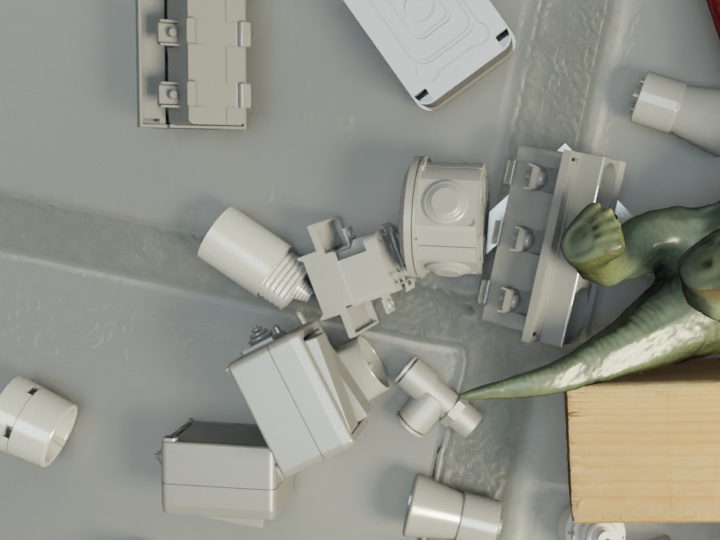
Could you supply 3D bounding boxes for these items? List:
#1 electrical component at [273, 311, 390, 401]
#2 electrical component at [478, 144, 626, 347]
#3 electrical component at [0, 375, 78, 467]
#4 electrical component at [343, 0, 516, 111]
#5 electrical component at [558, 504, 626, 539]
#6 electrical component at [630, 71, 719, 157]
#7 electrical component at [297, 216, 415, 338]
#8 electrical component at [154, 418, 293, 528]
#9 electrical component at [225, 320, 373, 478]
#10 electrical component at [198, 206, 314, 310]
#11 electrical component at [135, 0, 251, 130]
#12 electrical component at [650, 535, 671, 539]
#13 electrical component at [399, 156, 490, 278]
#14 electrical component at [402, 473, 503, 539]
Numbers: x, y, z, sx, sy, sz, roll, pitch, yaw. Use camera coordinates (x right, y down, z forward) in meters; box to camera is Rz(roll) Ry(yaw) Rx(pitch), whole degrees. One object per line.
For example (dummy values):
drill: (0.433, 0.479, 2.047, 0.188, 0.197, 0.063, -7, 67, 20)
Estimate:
electrical component: (-0.032, 0.067, 0.751, 0.077, 0.043, 0.079, -31, 89, 11)
electrical component: (0.124, -0.018, 0.703, 0.063, 0.079, 0.121, 16, 99, 30)
electrical component: (-0.239, 0.111, 0.783, 0.047, 0.055, 0.055, 25, 99, 2)
electrical component: (0.042, -0.170, 0.709, 0.078, 0.057, 0.113, -35, 89, 11)
electrical component: (0.157, 0.176, 0.717, 0.040, 0.078, 0.040, 0, 83, 1)
electrical component: (0.209, -0.104, 0.698, 0.065, 0.044, 0.044, 20, 98, 11)
electrical component: (0.000, 0.000, 0.733, 0.064, 0.042, 0.081, -20, 93, 25)
electrical component: (-0.099, 0.143, 0.760, 0.096, 0.062, 0.061, 2, 96, 9)
electrical component: (-0.039, 0.074, 0.697, 0.061, 0.062, 0.096, -27, 90, 11)
electrical component: (-0.067, -0.004, 0.750, 0.081, 0.043, 0.043, 34, 100, 4)
electrical component: (-0.108, -0.157, 0.725, 0.079, 0.063, 0.121, -3, 97, -32)
electrical component: (0.185, 0.218, 0.714, 0.066, 0.077, 0.047, -20, 92, 10)
electrical component: (0.056, -0.034, 0.707, 0.051, 0.080, 0.080, 3, 96, 13)
electrical component: (0.066, 0.170, 0.747, 0.065, 0.044, 0.044, 13, 97, 3)
